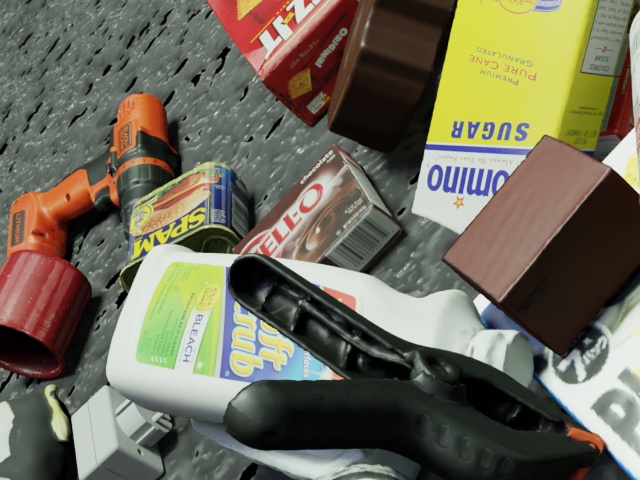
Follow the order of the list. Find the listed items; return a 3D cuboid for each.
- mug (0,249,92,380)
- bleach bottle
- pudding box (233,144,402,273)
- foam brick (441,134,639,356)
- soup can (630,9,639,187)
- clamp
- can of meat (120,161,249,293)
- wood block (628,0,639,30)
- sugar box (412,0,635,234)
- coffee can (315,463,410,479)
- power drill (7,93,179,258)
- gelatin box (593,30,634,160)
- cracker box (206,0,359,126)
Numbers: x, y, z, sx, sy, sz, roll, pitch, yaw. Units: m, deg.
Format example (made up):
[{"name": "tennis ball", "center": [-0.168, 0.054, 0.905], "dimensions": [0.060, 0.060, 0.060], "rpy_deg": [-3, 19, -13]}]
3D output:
[{"name": "mug", "center": [-0.251, 0.068, 0.931], "dimensions": [0.117, 0.093, 0.081], "rpy_deg": [114, 175, -56]}, {"name": "bleach bottle", "center": [-0.003, 0.052, 0.564], "dimensions": [0.251, 0.068, 0.102], "rpy_deg": [-2, 60, 41]}, {"name": "pudding box", "center": [-0.005, 0.001, 0.739], "dimensions": [0.113, 0.039, 0.090], "rpy_deg": [-44, 35, 12]}, {"name": "foam brick", "center": [0.106, 0.001, 0.484], "dimensions": [0.078, 0.053, 0.051], "rpy_deg": [-50, 33, 3]}, {"name": "soup can", "center": [0.167, -0.056, 0.450], "dimensions": [0.069, 0.068, 0.102], "rpy_deg": [-23, 43, 35]}, {"name": "clamp", "center": [0.035, 0.067, 0.418], "dimensions": [0.120, 0.171, 0.039], "rpy_deg": [-75, 10, -62]}, {"name": "can of meat", "center": [-0.103, -0.004, 0.835], "dimensions": [0.102, 0.057, 0.084], "rpy_deg": [-26, 39, 19]}, {"name": "wood block", "center": [0.168, -0.225, 0.697], "dimensions": [0.090, 0.090, 0.206], "rpy_deg": [-15, 50, 41]}, {"name": "sugar box", "center": [0.112, -0.084, 0.597], "dimensions": [0.093, 0.048, 0.176], "rpy_deg": [26, 109, 45]}, {"name": "coffee can", "center": [0.050, 0.167, 0.443], "dimensions": [0.103, 0.140, 0.103], "rpy_deg": [-29, 41, 29]}, {"name": "power drill", "center": [-0.207, -0.027, 0.983], "dimensions": [0.188, 0.057, 0.184], "rpy_deg": [-33, 42, 23]}, {"name": "gelatin box", "center": [0.155, -0.083, 0.640], "dimensions": [0.089, 0.030, 0.073], "rpy_deg": [-3, 59, 47]}, {"name": "cracker box", "center": [-0.006, -0.218, 0.904], "dimensions": [0.164, 0.072, 0.214], "rpy_deg": [-45, 36, 11]}]
